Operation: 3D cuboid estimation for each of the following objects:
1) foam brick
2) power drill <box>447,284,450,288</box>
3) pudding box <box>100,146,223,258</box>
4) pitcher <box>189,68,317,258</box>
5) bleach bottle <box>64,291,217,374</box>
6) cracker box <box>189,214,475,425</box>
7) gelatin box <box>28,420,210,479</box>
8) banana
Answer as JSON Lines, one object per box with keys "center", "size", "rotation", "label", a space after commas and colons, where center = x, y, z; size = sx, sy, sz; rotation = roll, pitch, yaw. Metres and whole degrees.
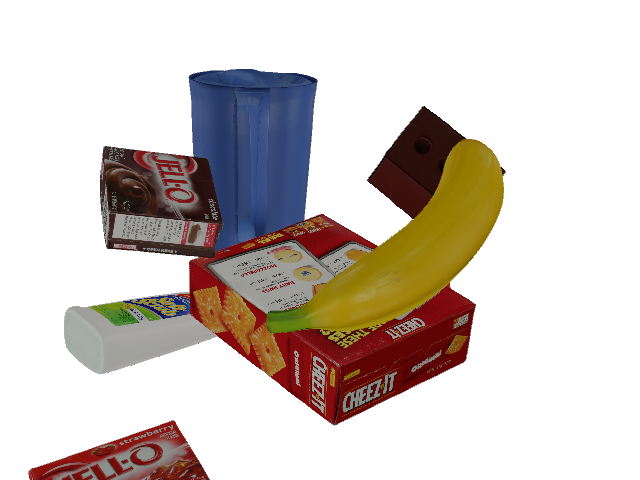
{"center": [0.083, -0.046, 0.771], "size": [0.078, 0.053, 0.051], "rotation": [38, -23, 0], "label": "foam brick"}
{"center": [0.056, 0.065, 1.234], "size": [0.188, 0.057, 0.184], "rotation": [1, 28, 6], "label": "power drill"}
{"center": [-0.131, -0.032, 0.865], "size": [0.090, 0.039, 0.113], "rotation": [5, 33, -16], "label": "pudding box"}
{"center": [-0.074, -0.056, 1.126], "size": [0.145, 0.243, 0.148], "rotation": [16, 21, 40], "label": "pitcher"}
{"center": [-0.197, 0.104, 1.387], "size": [0.250, 0.068, 0.103], "rotation": [-13, 28, -39], "label": "bleach bottle"}
{"center": [0.006, 0.064, 0.972], "size": [0.163, 0.072, 0.214], "rotation": [-20, 36, -35], "label": "cracker box"}
{"center": [-0.109, 0.141, 0.588], "size": [0.089, 0.030, 0.073], "rotation": [-16, 28, -20], "label": "gelatin box"}
{"center": [0.055, -0.006, 0.570], "size": [0.070, 0.037, 0.197], "rotation": [19, 41, 34], "label": "banana"}
